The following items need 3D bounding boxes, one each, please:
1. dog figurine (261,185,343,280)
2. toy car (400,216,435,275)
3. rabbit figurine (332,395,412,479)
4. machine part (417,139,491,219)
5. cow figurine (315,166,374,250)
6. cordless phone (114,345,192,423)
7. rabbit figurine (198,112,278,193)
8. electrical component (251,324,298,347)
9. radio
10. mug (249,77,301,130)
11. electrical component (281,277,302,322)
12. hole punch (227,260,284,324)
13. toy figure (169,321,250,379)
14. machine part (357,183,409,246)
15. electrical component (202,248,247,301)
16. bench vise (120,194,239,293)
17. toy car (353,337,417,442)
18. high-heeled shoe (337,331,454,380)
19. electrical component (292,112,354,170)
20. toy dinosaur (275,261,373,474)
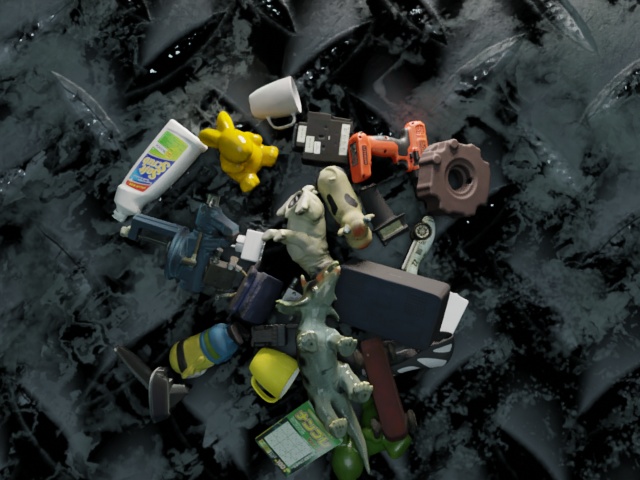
[{"bbox_3d":[-0.005,-0.002,1.170,0.190,0.121,0.172,37,87,-22],"label":"dog figurine"},{"bbox_3d":[0.205,0.041,1.177,0.056,0.073,0.201,24,85,5],"label":"toy car"},{"bbox_3d":[0.085,0.421,1.119,0.170,0.121,0.159,-43,80,-6],"label":"rabbit figurine"},{"bbox_3d":[0.294,-0.131,1.173,0.179,0.056,0.179,0,89,-24],"label":"machine part"},{"bbox_3d":[0.056,-0.070,1.161,0.085,0.127,0.195,-26,83,1],"label":"cow figurine"},{"bbox_3d":[-0.363,0.283,1.117,0.184,0.146,0.089,44,79,0],"label":"cordless phone"},{"bbox_3d":[-0.174,-0.198,1.150,0.122,0.173,0.162,-43,91,1],"label":"rabbit figurine"},{"bbox_3d":[-0.088,0.205,1.164,0.119,0.075,0.047,0,84,-3],"label":"electrical component"},{"bbox_3d":[0.143,0.130,1.114,0.230,0.073,0.131,16,110,27],"label":"radio"},{"bbox_3d":[-0.101,-0.301,1.210,0.107,0.081,0.109,-11,91,11],"label":"mug"},{"bbox_3d":[-0.058,0.133,1.194,0.063,0.021,0.094,29,86,3],"label":"electrical component"},{"bbox_3d":[-0.136,0.120,1.154,0.092,0.116,0.142,31,86,-6],"label":"hole punch"},{"bbox_3d":[-0.239,0.228,1.145,0.180,0.082,0.089,-35,64,18],"label":"toy figure"},{"bbox_3d":[0.137,-0.062,1.206,0.084,0.039,0.139,-34,88,5],"label":"machine part"},{"bbox_3d":[-0.199,0.074,1.109,0.078,0.045,0.102,25,112,-23],"label":"electrical component"},{"bbox_3d":[-0.304,-0.008,1.144,0.241,0.129,0.223,16,111,1],"label":"bench vise"},{"bbox_3d":[0.128,0.298,1.079,0.089,0.053,0.202,-18,71,5],"label":"toy car"},{"bbox_3d":[0.158,0.224,1.135,0.249,0.086,0.145,19,118,-14],"label":"high-heeled shoe"},{"bbox_3d":[0.005,-0.224,1.209,0.134,0.058,0.115,9,83,1],"label":"electrical component"},{"bbox_3d":[0.009,0.251,1.073,0.131,0.192,0.404,-13,101,-14],"label":"toy dinosaur"}]
